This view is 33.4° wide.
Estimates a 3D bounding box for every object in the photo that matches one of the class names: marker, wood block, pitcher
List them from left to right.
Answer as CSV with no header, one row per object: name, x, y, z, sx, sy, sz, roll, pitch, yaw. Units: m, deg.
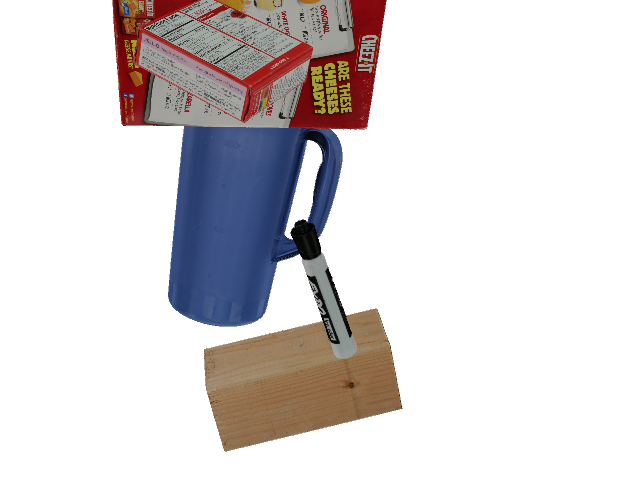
pitcher,-0.081,-0.035,1.112,0.144,0.243,0.149,1,22,-26
wood block,-0.021,0.158,1.213,0.206,0.091,0.090,-13,26,-2
marker,0.003,0.037,0.804,0.020,0.121,0.020,-14,29,8

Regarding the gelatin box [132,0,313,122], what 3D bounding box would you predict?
gelatin box,-0.061,-0.116,0.675,0.089,0.030,0.073,28,40,18

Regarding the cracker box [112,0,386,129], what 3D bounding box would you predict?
cracker box,-0.061,-0.174,0.880,0.213,0.072,0.164,-1,-41,-6
